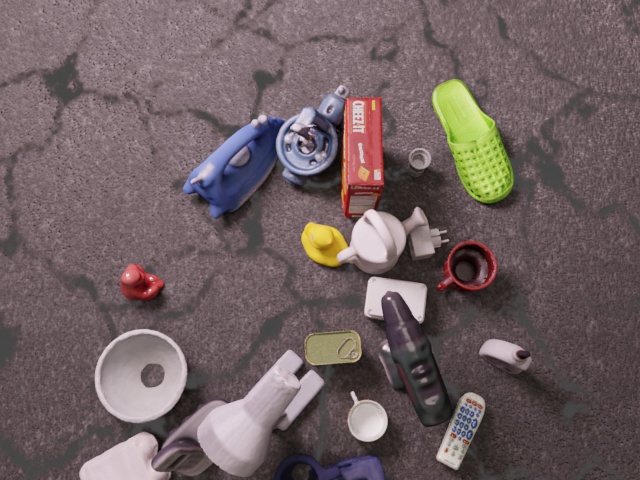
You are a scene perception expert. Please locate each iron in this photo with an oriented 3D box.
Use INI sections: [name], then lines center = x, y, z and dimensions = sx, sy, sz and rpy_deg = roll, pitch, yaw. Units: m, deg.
[iron]
center = -0.158, -0.172, 1.127
dimensions = 0.118, 0.141, 0.258
rpy_deg = 40, 81, 9

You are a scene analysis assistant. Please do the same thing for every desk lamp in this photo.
[desk lamp]
center = -0.096, 0.288, 0.986
dimensions = 0.118, 0.213, 0.203
rpy_deg = 41, 81, 9

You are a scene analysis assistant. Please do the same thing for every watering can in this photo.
[watering can]
center = 0.114, -0.007, 1.060
dimensions = 0.101, 0.194, 0.173
rpy_deg = 41, 81, 9

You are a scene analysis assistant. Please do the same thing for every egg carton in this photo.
[egg carton]
center = -0.349, 0.422, 1.032
dimensions = 0.150, 0.069, 0.107
rpy_deg = -29, 79, -6

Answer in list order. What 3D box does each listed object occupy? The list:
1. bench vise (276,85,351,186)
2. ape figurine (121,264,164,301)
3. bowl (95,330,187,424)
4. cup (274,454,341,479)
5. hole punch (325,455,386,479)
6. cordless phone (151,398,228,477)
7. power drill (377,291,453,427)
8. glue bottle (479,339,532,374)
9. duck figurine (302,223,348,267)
[bench vise]
center = -0.017, -0.224, 1.097
dimensions = 0.121, 0.220, 0.207
rpy_deg = 14, 78, 4
[ape figurine]
center = -0.351, 0.080, 1.097
dimensions = 0.076, 0.092, 0.078
rpy_deg = -24, 78, -5
[bowl]
center = -0.324, 0.252, 1.067
dimensions = 0.167, 0.075, 0.167
rpy_deg = 0, 77, 1
[cup]
center = -0.021, 0.419, 1.016
dimensions = 0.118, 0.095, 0.091
rpy_deg = -14, 77, -3
[hole punch]
center = 0.065, 0.440, 1.013
dimensions = 0.108, 0.091, 0.101
rpy_deg = -15, 77, -3
[cordless phone]
center = -0.211, 0.344, 0.989
dimensions = 0.094, 0.185, 0.148
rpy_deg = 43, 81, 10
[power drill]
center = 0.154, 0.208, 1.004
dimensions = 0.075, 0.208, 0.229
rpy_deg = -23, 78, -4
[glue bottle]
center = 0.341, 0.207, 1.021
dimensions = 0.078, 0.173, 0.037
rpy_deg = 33, 80, 8
[duck figurine]
center = 0.010, 0.004, 1.114
dimensions = 0.104, 0.086, 0.077
rpy_deg = 38, 81, 9
